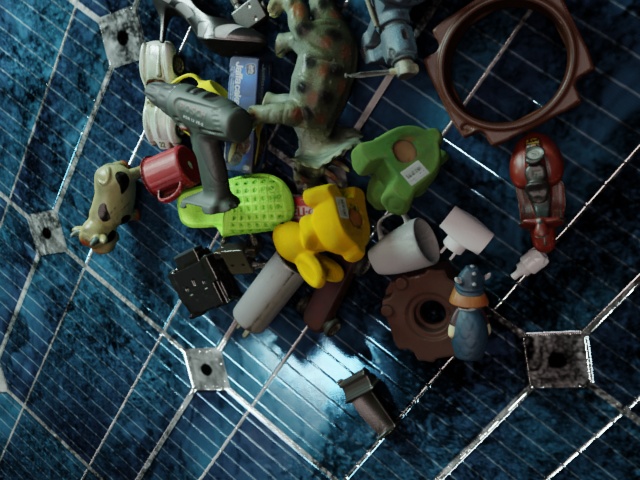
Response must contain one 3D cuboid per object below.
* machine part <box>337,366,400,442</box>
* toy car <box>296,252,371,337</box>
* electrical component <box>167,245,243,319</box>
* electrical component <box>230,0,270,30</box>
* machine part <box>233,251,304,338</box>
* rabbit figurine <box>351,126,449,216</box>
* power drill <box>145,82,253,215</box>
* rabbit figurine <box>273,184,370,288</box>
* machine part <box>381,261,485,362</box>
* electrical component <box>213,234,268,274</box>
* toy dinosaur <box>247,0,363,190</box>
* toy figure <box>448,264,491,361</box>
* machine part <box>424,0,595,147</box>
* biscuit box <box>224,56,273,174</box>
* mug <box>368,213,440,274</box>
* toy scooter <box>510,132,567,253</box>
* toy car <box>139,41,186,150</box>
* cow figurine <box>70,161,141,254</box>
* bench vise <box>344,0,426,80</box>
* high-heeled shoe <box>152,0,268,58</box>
[{"bbox_3d":[0.097,0.312,1.023,0.084,0.039,0.139,-33,88,21],"label":"machine part"},{"bbox_3d":[0.027,0.082,0.984,0.089,0.053,0.202,36,113,31],"label":"toy car"},{"bbox_3d":[-0.239,0.080,1.090,0.115,0.058,0.134,-26,93,24],"label":"electrical component"},{"bbox_3d":[-0.119,-0.393,0.939,0.063,0.021,0.094,-25,93,25],"label":"electrical component"},{"bbox_3d":[-0.093,0.095,1.023,0.079,0.079,0.243,41,115,8],"label":"machine part"},{"bbox_3d":[0.121,-0.114,0.855,0.121,0.170,0.159,42,73,5],"label":"rabbit figurine"},{"bbox_3d":[-0.204,-0.155,0.904,0.232,0.086,0.207,16,114,35],"label":"power drill"},{"bbox_3d":[-0.002,-0.003,0.913,0.173,0.122,0.162,-16,89,32],"label":"rabbit figurine"},{"bbox_3d":[0.195,0.124,0.925,0.180,0.056,0.179,5,106,20],"label":"machine part"},{"bbox_3d":[-0.155,0.025,1.051,0.102,0.045,0.078,-10,128,27],"label":"electrical component"},{"bbox_3d":[-0.001,-0.271,0.877,0.192,0.131,0.404,14,104,6],"label":"toy dinosaur"},{"bbox_3d":[0.234,0.112,0.846,0.058,0.064,0.154,10,105,56],"label":"toy figure"},{"bbox_3d":[0.271,-0.254,0.782,0.201,0.087,0.201,-26,91,26],"label":"machine part"},{"bbox_3d":[-0.129,-0.223,0.964,0.059,0.063,0.202,11,107,18],"label":"biscuit box"},{"bbox_3d":[0.130,0.009,0.909,0.107,0.081,0.109,-27,100,33],"label":"mug"},{"bbox_3d":[0.319,-0.064,0.783,0.075,0.135,0.183,-6,100,25],"label":"toy scooter"},{"bbox_3d":[-0.301,-0.273,1.025,0.074,0.056,0.201,7,105,20],"label":"toy car"},{"bbox_3d":[-0.431,-0.061,1.093,0.086,0.127,0.194,23,108,18],"label":"cow figurine"},{"bbox_3d":[0.118,-0.355,0.756,0.129,0.240,0.223,4,76,-16],"label":"bench vise"},{"bbox_3d":[-0.191,-0.406,0.938,0.249,0.086,0.145,11,92,18],"label":"high-heeled shoe"}]
